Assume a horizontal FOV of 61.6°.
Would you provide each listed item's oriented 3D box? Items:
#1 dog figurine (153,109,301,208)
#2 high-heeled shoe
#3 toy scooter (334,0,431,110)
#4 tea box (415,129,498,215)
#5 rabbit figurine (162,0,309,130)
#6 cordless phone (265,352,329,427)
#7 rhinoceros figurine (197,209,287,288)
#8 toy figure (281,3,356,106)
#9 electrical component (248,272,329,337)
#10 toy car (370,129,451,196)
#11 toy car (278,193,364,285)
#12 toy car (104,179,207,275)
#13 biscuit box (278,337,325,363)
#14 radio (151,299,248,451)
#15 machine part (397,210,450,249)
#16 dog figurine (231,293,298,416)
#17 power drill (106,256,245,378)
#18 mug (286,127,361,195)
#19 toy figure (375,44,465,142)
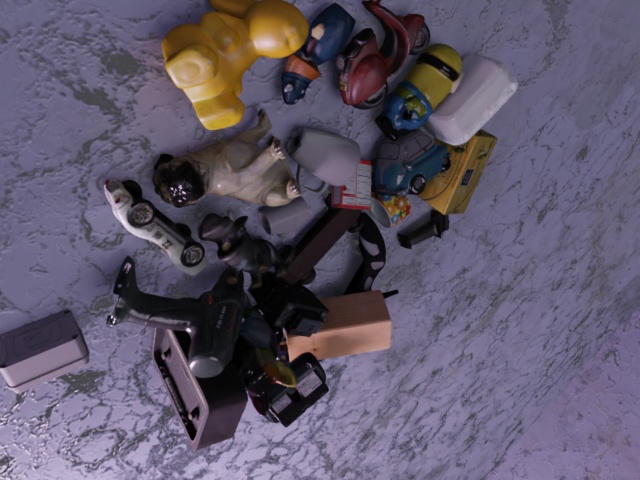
[{"bbox_3d":[-0.137,-0.086,0.814,0.191,0.121,0.172,-25,133,-1],"label":"dog figurine"},{"bbox_3d":[0.073,0.058,1.119,0.145,0.086,0.248,-16,119,12],"label":"high-heeled shoe"},{"bbox_3d":[0.085,-0.298,0.824,0.184,0.075,0.135,-48,138,-2],"label":"toy scooter"},{"bbox_3d":[0.267,-0.145,1.069,0.068,0.098,0.169,-5,123,-36],"label":"tea box"},{"bbox_3d":[-0.097,-0.239,0.667,0.173,0.162,0.121,-24,136,9],"label":"rabbit figurine"},{"bbox_3d":[-0.063,0.293,1.074,0.146,0.089,0.184,-38,178,-14],"label":"cordless phone"},{"bbox_3d":[-0.124,0.012,0.880,0.073,0.112,0.190,-22,155,17],"label":"rhinoceros figurine"},{"bbox_3d":[-0.010,-0.268,0.786,0.064,0.058,0.154,28,107,-40],"label":"toy figure"},{"bbox_3d":[-0.052,0.122,1.001,0.115,0.134,0.058,16,112,-46],"label":"electrical component"},{"bbox_3d":[0.162,-0.150,0.982,0.162,0.109,0.102,-35,121,-24],"label":"toy car"},{"bbox_3d":[-0.002,-0.003,1.002,0.202,0.053,0.089,-47,133,-3],"label":"toy car"},{"bbox_3d":[-0.239,-0.017,0.789,0.056,0.074,0.201,-44,138,-2],"label":"toy car"},{"bbox_3d":[-0.008,0.224,1.170,0.203,0.059,0.062,-22,133,-23],"label":"biscuit box"},{"bbox_3d":[-0.207,0.217,0.886,0.073,0.230,0.131,-5,129,-35],"label":"radio"},{"bbox_3d":[0.234,-0.023,1.184,0.139,0.039,0.084,-26,140,-22],"label":"machine part"},{"bbox_3d":[-0.107,0.213,0.968,0.108,0.219,0.191,-42,137,2],"label":"dog figurine"},{"bbox_3d":[-0.218,0.098,0.844,0.207,0.232,0.086,26,123,-26],"label":"power drill"},{"bbox_3d":[-0.005,-0.134,0.885,0.107,0.081,0.109,21,113,-33],"label":"mug"},{"bbox_3d":[0.171,-0.254,0.922,0.180,0.082,0.089,-43,139,1],"label":"toy figure"}]
